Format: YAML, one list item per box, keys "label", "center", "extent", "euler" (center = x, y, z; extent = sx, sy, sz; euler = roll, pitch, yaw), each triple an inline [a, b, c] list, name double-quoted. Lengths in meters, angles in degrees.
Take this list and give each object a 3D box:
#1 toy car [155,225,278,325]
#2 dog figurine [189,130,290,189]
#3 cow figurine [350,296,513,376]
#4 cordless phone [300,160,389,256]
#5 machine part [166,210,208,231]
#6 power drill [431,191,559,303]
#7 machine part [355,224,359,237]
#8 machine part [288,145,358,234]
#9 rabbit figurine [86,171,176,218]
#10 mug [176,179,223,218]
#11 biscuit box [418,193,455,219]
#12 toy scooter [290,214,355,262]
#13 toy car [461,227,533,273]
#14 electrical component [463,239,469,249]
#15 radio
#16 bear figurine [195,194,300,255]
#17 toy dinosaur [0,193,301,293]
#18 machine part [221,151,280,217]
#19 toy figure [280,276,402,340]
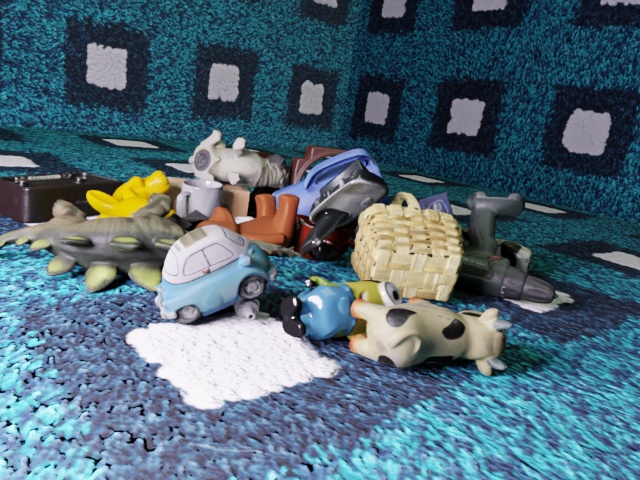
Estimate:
- label: "toy car"
  center: [-0.146, 0.034, 0.705]
  extent: [0.162, 0.102, 0.109]
  euler: [-22, 25, -16]
- label: "dog figurine"
  center: [-0.178, -0.162, 1.220]
  extent: [0.173, 0.121, 0.190]
  euler: [21, 4, 28]
- label: "cow figurine"
  center: [0.147, 0.116, 0.667]
  extent: [0.195, 0.085, 0.127]
  euler: [3, 9, -32]
- label: "cordless phone"
  center: [0.033, -0.050, 0.950]
  extent: [0.088, 0.146, 0.184]
  euler: [48, 35, -9]
- label: "machine part"
  center: [-0.254, -0.026, 0.997]
  extent: [0.084, 0.039, 0.139]
  euler: [-31, 1, -1]
- label: "power drill"
  center: [0.339, 0.013, 1.023]
  extent: [0.232, 0.207, 0.085]
  euler: [7, -22, 25]
- label: "machine part"
  center: [0.140, -0.025, 1.247]
  extent: [0.079, 0.079, 0.243]
  euler: [13, 15, 18]
- label: "machine part"
  center: [0.026, -0.119, 1.289]
  extent: [0.201, 0.201, 0.087]
  euler: [6, 8, -12]
- label: "rabbit figurine"
  center: [-0.348, -0.061, 1.004]
  extent: [0.162, 0.121, 0.173]
  euler: [-2, 17, -21]
- label: "mug"
  center: [-0.248, -0.062, 1.095]
  extent: [0.081, 0.107, 0.109]
  euler: [13, 20, 21]
- label: "biscuit box"
  center: [0.214, -0.041, 1.122]
  extent: [0.063, 0.059, 0.202]
  euler: [-16, -7, -10]
- label: "toy scooter"
  center: [-0.002, -0.003, 1.078]
  extent: [0.135, 0.075, 0.184]
  euler: [-4, 22, -41]
- label: "toy car"
  center: [0.370, 0.026, 1.189]
  extent: [0.056, 0.073, 0.202]
  euler: [-8, 21, -40]
- label: "electrical component"
  center: [0.282, 0.029, 1.158]
  extent: [0.115, 0.058, 0.134]
  euler: [-2, 18, -44]
- label: "radio"
  center: [-0.538, -0.093, 1.106]
  extent: [0.131, 0.073, 0.229]
  euler: [16, 15, 26]
- label: "bear figurine"
  center: [-0.147, -0.029, 0.991]
  extent: [0.196, 0.131, 0.120]
  euler: [5, 0, -37]
- label: "toy dinosaur"
  center: [-0.272, 0.008, 0.821]
  extent: [0.471, 0.104, 0.199]
  euler: [-4, 24, -13]
- label: "machine part"
  center: [-0.174, -0.137, 1.323]
  extent: [0.179, 0.179, 0.056]
  euler: [-4, 16, -42]
- label: "toy figure"
  center: [0.031, 0.089, 0.715]
  extent: [0.180, 0.082, 0.089]
  euler: [-3, 20, -32]
